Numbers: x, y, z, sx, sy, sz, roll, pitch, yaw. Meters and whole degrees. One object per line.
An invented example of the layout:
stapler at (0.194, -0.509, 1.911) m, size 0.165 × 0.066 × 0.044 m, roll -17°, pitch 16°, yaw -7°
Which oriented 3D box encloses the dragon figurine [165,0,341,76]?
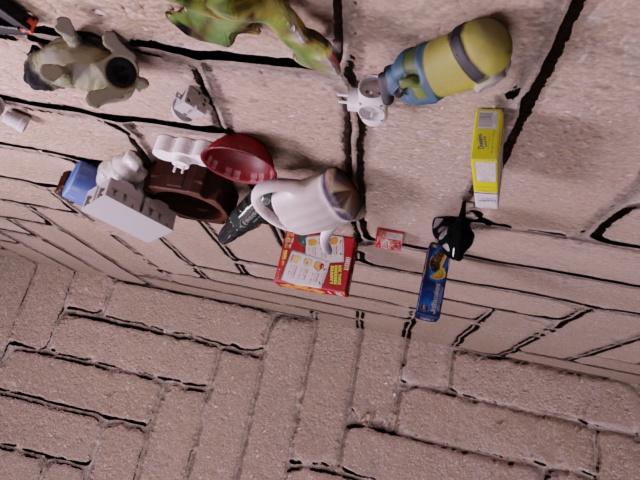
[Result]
dragon figurine at (-0.156, -0.300, 0.628) m, size 0.409 × 0.123 × 0.241 m, roll 18°, pitch 169°, yaw -9°

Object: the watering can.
watering can at (0.004, -0.058, 1.156) m, size 0.223 × 0.106 × 0.343 m, roll -16°, pitch 150°, yaw 30°

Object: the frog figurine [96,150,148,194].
frog figurine at (-0.483, -0.165, 1.281) m, size 0.137 × 0.125 × 0.156 m, roll 21°, pitch 124°, yaw -1°
